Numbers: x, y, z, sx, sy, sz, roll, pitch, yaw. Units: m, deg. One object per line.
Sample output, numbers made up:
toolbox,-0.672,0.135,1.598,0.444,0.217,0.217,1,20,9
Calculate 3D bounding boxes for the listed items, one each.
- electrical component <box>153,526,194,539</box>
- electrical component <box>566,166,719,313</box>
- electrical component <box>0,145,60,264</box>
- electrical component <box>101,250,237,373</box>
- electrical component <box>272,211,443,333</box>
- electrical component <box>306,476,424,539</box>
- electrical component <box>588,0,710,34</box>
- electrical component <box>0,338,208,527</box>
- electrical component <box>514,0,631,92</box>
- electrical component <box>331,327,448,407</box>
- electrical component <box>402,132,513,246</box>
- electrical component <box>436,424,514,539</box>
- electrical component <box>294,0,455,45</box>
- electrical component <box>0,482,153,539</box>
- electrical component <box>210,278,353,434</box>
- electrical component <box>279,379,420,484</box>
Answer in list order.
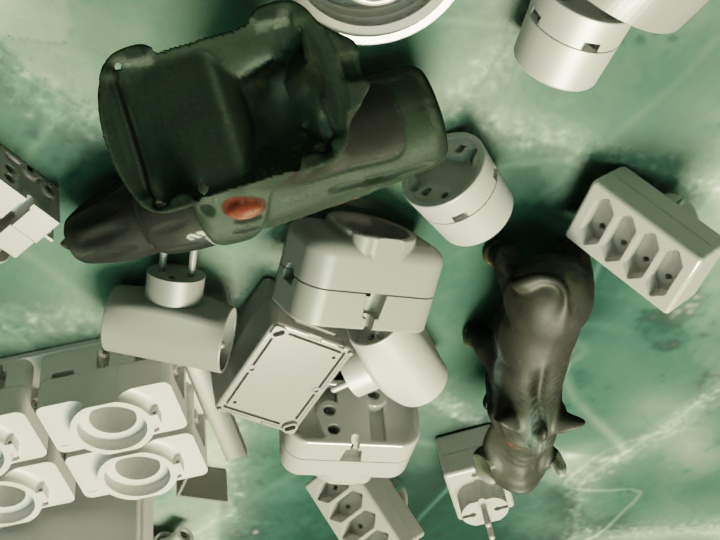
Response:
electrical component,-0.160,0.235,0.881,0.048,0.048,0.062,28,116,-31
electrical component,0.191,-0.026,0.685,0.076,0.083,0.047,-26,148,-42
electrical component,-0.209,-0.033,0.620,0.055,0.048,0.066,-37,129,13
electrical component,-0.119,0.021,0.682,0.077,0.043,0.079,11,108,4
electrical component,0.000,0.000,0.667,0.095,0.054,0.059,6,108,-30
electrical component,0.013,0.184,0.849,0.047,0.083,0.076,-42,164,27
electrical component,0.137,-0.166,0.524,0.099,0.099,0.064,16,134,-23
electrical component,-0.209,0.113,0.745,0.186,0.060,0.105,-12,134,1
electrical component,0.115,-0.130,0.581,0.055,0.055,0.047,6,135,-16
electrical component,0.010,0.063,0.749,0.079,0.044,0.077,-25,132,12
electrical component,0.061,-0.047,0.649,0.055,0.055,0.047,-28,135,16
electrical component,0.095,0.174,0.846,0.047,0.076,0.065,-15,134,4
electrical component,0.004,-0.162,0.526,0.108,0.060,0.108,-5,134,-6
electrical component,-0.209,0.197,0.791,0.109,0.108,0.056,-7,136,-4
electrical component,-0.052,0.050,0.720,0.062,0.061,0.096,22,118,-28
electrical component,-0.010,0.118,0.784,0.095,0.053,0.059,4,141,-10
